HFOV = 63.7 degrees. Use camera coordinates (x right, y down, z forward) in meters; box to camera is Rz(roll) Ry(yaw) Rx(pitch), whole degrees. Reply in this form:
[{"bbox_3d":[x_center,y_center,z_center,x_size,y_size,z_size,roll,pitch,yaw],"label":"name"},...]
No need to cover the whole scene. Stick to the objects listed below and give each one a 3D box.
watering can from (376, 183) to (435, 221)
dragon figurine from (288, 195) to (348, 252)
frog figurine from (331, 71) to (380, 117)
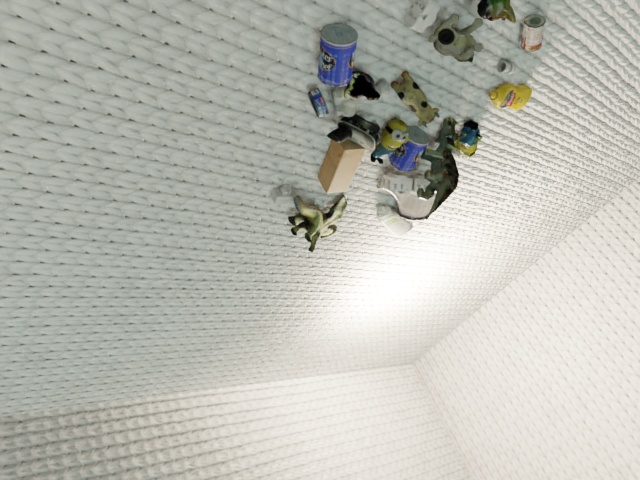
[{"bbox_3d":[0.382,-0.179,2.180,0.348,0.106,0.219,-3,-42,-14],"label":"watering can"},{"bbox_3d":[0.006,-0.102,2.024,0.245,0.123,0.401,-39,-25,-21],"label":"dragon figurine"},{"bbox_3d":[0.097,-0.453,1.604,0.138,0.122,0.159,-24,4,-20],"label":"frog figurine"}]
